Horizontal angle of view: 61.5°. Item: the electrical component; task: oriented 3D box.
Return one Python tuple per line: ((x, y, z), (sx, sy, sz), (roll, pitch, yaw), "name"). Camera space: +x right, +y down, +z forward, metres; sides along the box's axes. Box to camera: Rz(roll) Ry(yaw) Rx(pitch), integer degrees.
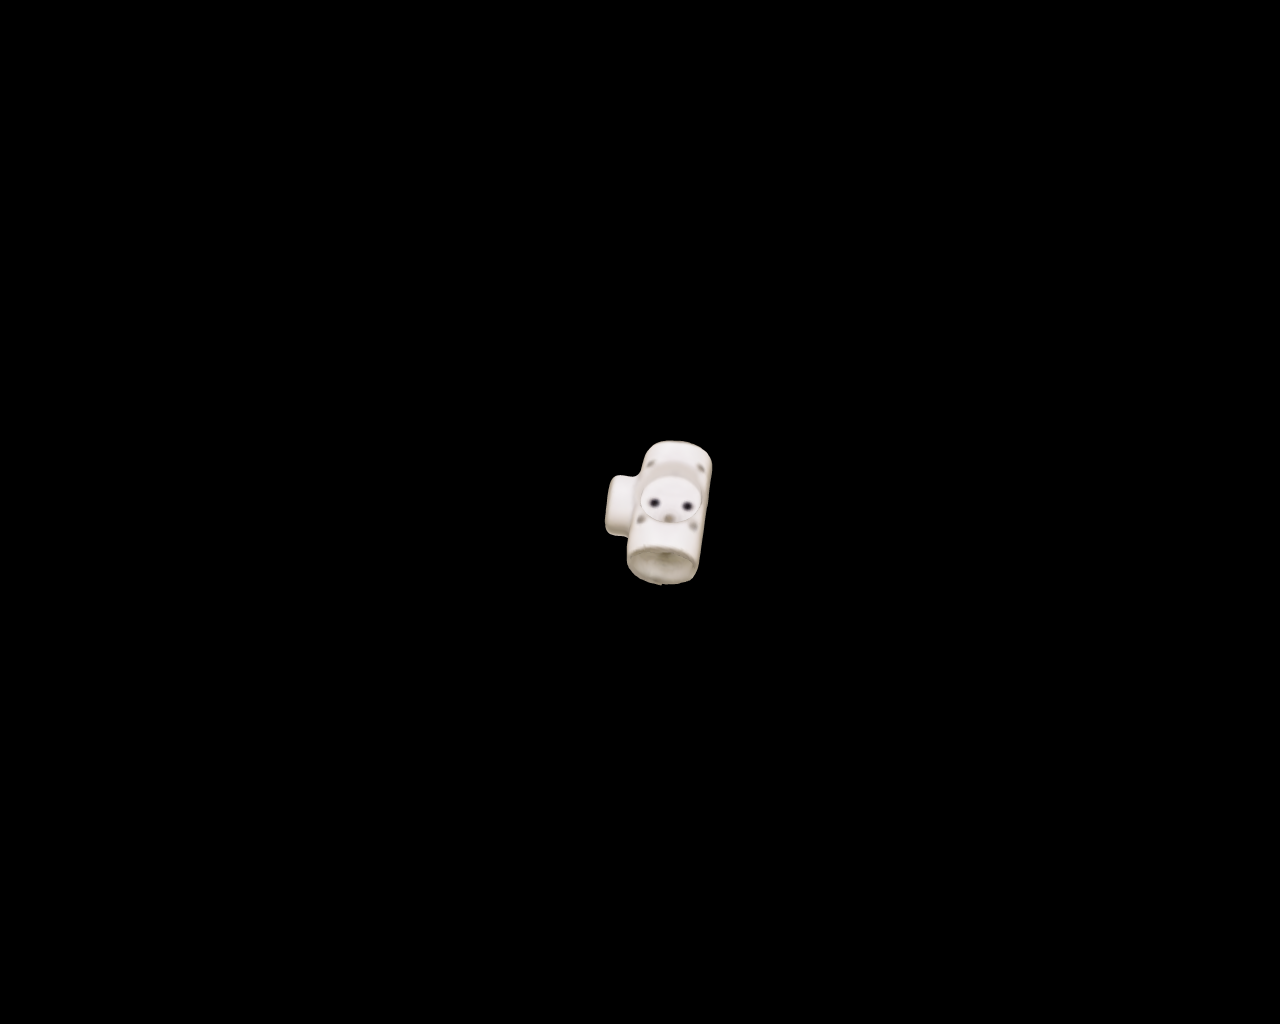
((0.001, -0.003, 0.650), (0.079, 0.077, 0.044), (7, -32, 5), "electrical component")
